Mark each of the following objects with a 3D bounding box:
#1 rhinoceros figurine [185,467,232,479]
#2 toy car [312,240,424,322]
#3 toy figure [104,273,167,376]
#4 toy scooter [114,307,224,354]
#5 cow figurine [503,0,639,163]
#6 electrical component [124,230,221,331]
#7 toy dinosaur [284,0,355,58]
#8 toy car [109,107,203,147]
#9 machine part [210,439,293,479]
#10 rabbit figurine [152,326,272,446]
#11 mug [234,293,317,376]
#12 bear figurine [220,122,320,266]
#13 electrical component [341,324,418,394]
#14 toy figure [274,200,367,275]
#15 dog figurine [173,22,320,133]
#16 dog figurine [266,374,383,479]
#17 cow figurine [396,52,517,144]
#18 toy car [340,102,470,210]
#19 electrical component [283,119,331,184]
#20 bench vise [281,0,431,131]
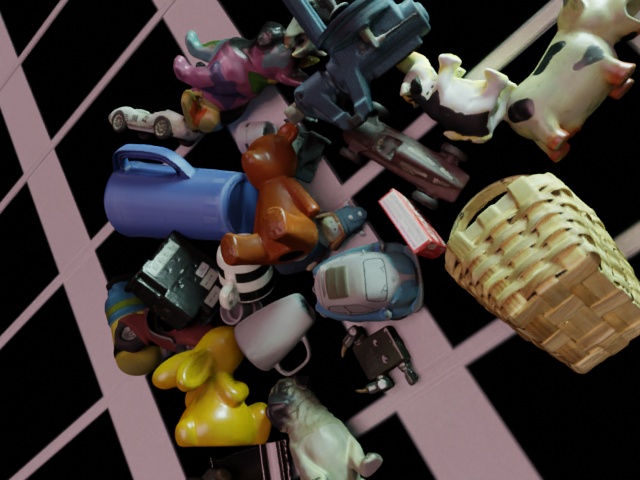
[{"bbox_3d":[-0.139,0.423,0.766,0.112,0.073,0.190,-40,80,25],"label":"rhinoceros figurine"},{"bbox_3d":[0.050,0.055,0.717,0.162,0.103,0.109,-8,78,27],"label":"toy car"},{"bbox_3d":[-0.326,0.147,0.930,0.180,0.089,0.082,61,154,18],"label":"toy figure"},{"bbox_3d":[-0.230,0.130,0.874,0.184,0.075,0.135,13,61,5],"label":"toy scooter"},{"bbox_3d":[0.295,-0.205,0.626,0.127,0.085,0.195,44,106,21],"label":"cow figurine"},{"bbox_3d":[-0.211,0.069,0.827,0.134,0.115,0.058,41,136,-10],"label":"electrical component"},{"bbox_3d":[-0.007,-0.466,0.811,0.131,0.192,0.405,-31,50,44],"label":"toy dinosaur"},{"bbox_3d":[-0.300,-0.209,0.978,0.202,0.073,0.056,14,94,31],"label":"toy car"},{"bbox_3d":[-0.100,0.340,0.801,0.139,0.039,0.084,-17,80,26],"label":"machine part"},{"bbox_3d":[-0.158,0.208,0.780,0.122,0.162,0.173,-13,64,46],"label":"rabbit figurine"},{"bbox_3d":[-0.053,0.136,0.781,0.107,0.080,0.109,-41,76,11],"label":"mug"},{"bbox_3d":[-0.071,-0.069,0.733,0.120,0.132,0.196,-24,73,30],"label":"bear figurine"},{"bbox_3d":[0.075,0.157,0.719,0.078,0.045,0.102,-32,68,24],"label":"electrical component"},{"bbox_3d":[0.000,-0.001,0.783,0.154,0.058,0.064,-32,107,21],"label":"toy figure"},{"bbox_3d":[-0.112,-0.253,0.858,0.219,0.191,0.108,6,47,7],"label":"dog figurine"},{"bbox_3d":[-0.004,0.297,0.734,0.191,0.121,0.172,-141,51,-57],"label":"dog figurine"},{"bbox_3d":[0.164,-0.189,0.710,0.168,0.068,0.098,30,104,31],"label":"cow figurine"},{"bbox_3d":[0.110,-0.118,0.736,0.202,0.053,0.089,38,99,31],"label":"toy car"},{"bbox_3d":[-0.044,-0.118,0.829,0.075,0.047,0.119,29,98,31],"label":"electrical component"},{"bbox_3d":[0.011,-0.269,0.699,0.224,0.129,0.240,-34,96,27],"label":"bench vise"}]
